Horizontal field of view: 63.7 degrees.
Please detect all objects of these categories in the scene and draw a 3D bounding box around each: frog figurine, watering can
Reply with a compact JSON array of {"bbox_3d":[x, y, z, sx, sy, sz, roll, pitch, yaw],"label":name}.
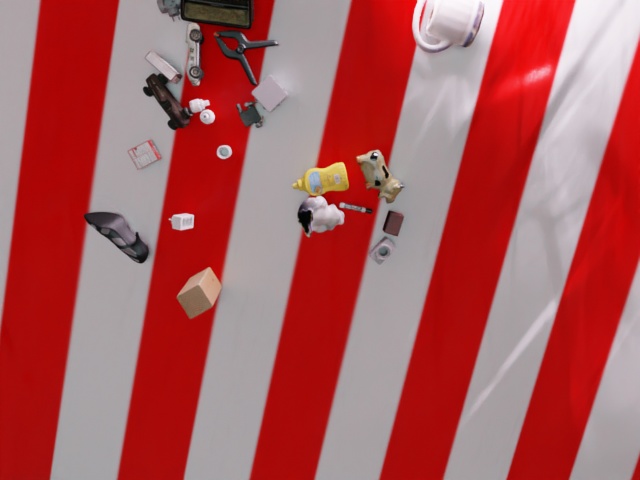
[{"bbox_3d":[0.005,-0.091,1.805,0.161,0.135,0.123,-20,26,-34],"label":"frog figurine"},{"bbox_3d":[0.437,-0.777,1.689,0.224,0.345,0.105,17,10,-6],"label":"watering can"}]
